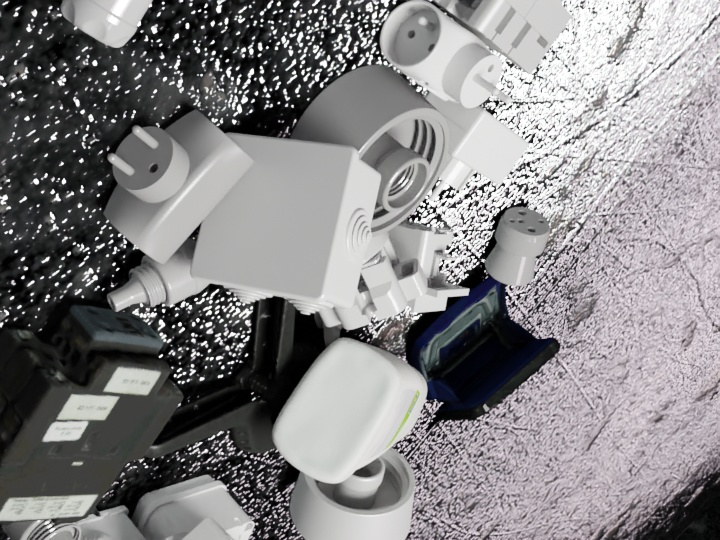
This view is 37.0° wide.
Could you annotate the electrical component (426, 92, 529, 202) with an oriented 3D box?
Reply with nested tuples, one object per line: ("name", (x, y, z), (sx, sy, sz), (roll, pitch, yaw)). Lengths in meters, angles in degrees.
("electrical component", (0.068, -0.082, 0.769), (0.075, 0.047, 0.083), (-54, 150, 10))

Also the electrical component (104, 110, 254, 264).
("electrical component", (-0.106, -0.052, 0.579), (0.077, 0.043, 0.079), (-49, 150, -1))

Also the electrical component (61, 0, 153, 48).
("electrical component", (-0.108, -0.135, 0.491), (0.061, 0.035, 0.035), (-56, 150, 8))

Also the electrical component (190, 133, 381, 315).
("electrical component", (-0.041, -0.027, 0.624), (0.048, 0.100, 0.099), (26, 75, -64))

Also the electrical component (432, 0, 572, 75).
("electrical component", (0.094, -0.174, 0.695), (0.055, 0.050, 0.089), (-55, 150, 10))

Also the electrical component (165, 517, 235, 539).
("electrical component", (-0.108, 0.248, 0.787), (0.089, 0.062, 0.150), (-41, 149, -12))

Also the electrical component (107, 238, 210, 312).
("electrical component", (-0.120, 0.006, 0.637), (0.061, 0.035, 0.035), (-28, 145, -28))

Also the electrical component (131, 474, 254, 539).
("electrical component", (-0.142, 0.222, 0.835), (0.078, 0.057, 0.113), (-8, 131, -49))

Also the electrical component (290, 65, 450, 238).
("electrical component", (0.011, -0.070, 0.695), (0.108, 0.060, 0.108), (-33, 147, -25))

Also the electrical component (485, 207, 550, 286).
("electrical component", (0.137, -0.021, 0.934), (0.045, 0.045, 0.055), (-23, 141, -37))

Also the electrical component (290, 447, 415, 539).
("electrical component", (-0.003, 0.190, 0.935), (0.108, 0.108, 0.060), (-20, 134, -40))

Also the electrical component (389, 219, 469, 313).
("electrical component", (0.039, -0.005, 0.801), (0.042, 0.081, 0.063), (-1, 103, -53))

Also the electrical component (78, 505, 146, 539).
("electrical component", (-0.203, 0.224, 0.766), (0.100, 0.048, 0.099), (-5, 129, -50))

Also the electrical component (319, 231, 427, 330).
("electrical component", (0.000, 0.000, 0.749), (0.078, 0.058, 0.057), (-19, 116, 14))

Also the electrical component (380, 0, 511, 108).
("electrical component", (0.062, -0.127, 0.676), (0.044, 0.079, 0.077), (-56, 149, 11))

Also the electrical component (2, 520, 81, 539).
("electrical component", (-0.200, 0.168, 0.691), (0.043, 0.062, 0.043), (-33, 147, -25))
